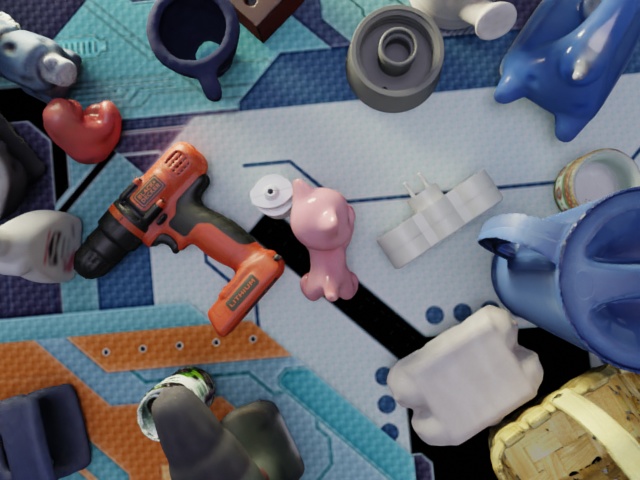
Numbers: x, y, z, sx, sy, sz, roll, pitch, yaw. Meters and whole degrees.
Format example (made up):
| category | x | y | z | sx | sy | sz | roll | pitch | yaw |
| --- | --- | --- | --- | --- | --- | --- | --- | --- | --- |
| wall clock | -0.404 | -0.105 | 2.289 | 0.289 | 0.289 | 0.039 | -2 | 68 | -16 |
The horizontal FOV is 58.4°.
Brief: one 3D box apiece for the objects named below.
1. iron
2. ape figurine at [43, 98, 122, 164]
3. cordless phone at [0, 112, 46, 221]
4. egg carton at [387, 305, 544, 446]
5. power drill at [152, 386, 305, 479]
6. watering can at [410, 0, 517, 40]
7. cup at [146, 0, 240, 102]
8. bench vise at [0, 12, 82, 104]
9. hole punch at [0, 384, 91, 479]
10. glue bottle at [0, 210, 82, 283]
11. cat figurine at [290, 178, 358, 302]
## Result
| category | x | y | z | sx | sy | sz | roll | pitch | yaw |
| --- | --- | --- | --- | --- | --- | --- | --- | --- | --- |
| iron | 0.290 | -0.236 | 0.573 | 0.118 | 0.141 | 0.258 | 32 | 89 | 2 |
| ape figurine | -0.257 | -0.122 | 0.604 | 0.078 | 0.092 | 0.076 | 7 | 88 | 1 |
| cordless phone | -0.374 | -0.094 | 0.558 | 0.147 | 0.185 | 0.094 | 44 | 89 | 2 |
| egg carton | 0.152 | 0.144 | 0.599 | 0.150 | 0.069 | 0.107 | -33 | 88 | 0 |
| power drill | -0.070 | 0.222 | 0.531 | 0.075 | 0.208 | 0.230 | -27 | 88 | 0 |
| watering can | 0.150 | -0.282 | 0.551 | 0.101 | 0.194 | 0.173 | -33 | 88 | 0 |
| cup | -0.119 | -0.194 | 0.602 | 0.091 | 0.095 | 0.118 | -19 | 88 | 1 |
| bench vise | -0.342 | -0.216 | 0.544 | 0.207 | 0.219 | 0.121 | 5 | 88 | 1 |
| hole punch | -0.307 | 0.216 | 0.593 | 0.101 | 0.091 | 0.109 | -16 | 88 | 1 |
| glue bottle | -0.288 | 0.005 | 0.559 | 0.037 | 0.173 | 0.078 | 3 | 88 | 2 |
| cat figurine | 0.005 | 0.002 | 0.582 | 0.067 | 0.117 | 0.128 | -6 | 88 | 1 |
